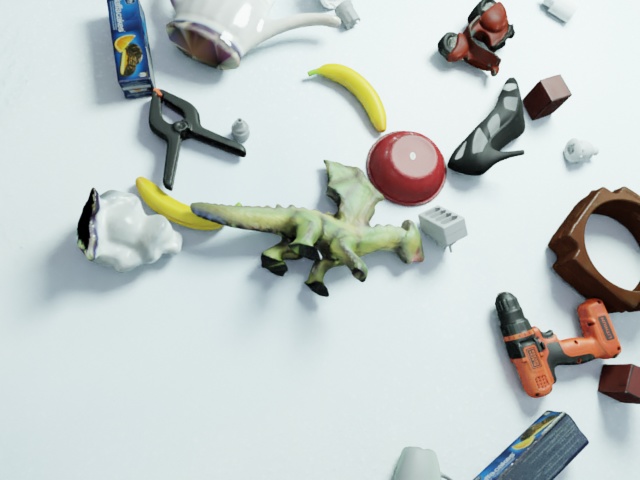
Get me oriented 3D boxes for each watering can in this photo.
[{"bbox_3d":[-0.149,-0.432,1.014,0.348,0.102,0.227,23,73,2],"label":"watering can"}]

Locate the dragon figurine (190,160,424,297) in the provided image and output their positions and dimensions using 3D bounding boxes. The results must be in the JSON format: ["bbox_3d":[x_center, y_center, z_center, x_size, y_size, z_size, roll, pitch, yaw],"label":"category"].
[{"bbox_3d":[0.003,-0.047,0.928,0.410,0.119,0.248,28,55,1],"label":"dragon figurine"}]

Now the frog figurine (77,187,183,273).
[{"bbox_3d":[-0.321,-0.014,0.878,0.159,0.121,0.140,8,59,-41],"label":"frog figurine"}]
